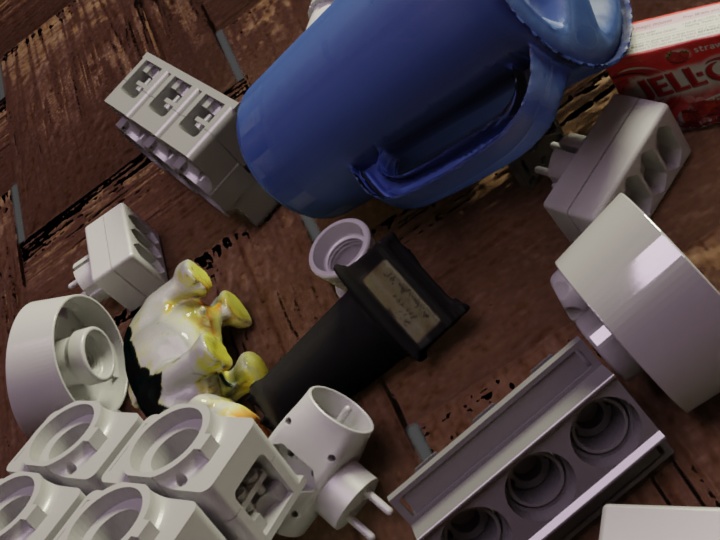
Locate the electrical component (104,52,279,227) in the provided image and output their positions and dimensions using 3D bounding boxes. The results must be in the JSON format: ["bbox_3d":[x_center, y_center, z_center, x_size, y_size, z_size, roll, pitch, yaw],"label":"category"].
[{"bbox_3d":[-0.126,-0.099,0.833,0.061,0.089,0.150,-49,44,-7],"label":"electrical component"}]

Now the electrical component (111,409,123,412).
[{"bbox_3d":[-0.161,0.119,0.727,0.040,0.040,0.046,-52,39,-9],"label":"electrical component"}]

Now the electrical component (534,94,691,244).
[{"bbox_3d":[0.138,-0.059,0.639,0.076,0.047,0.083,23,75,44],"label":"electrical component"}]

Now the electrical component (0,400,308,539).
[{"bbox_3d":[-0.136,0.132,0.594,0.186,0.060,0.105,-5,39,41],"label":"electrical component"}]

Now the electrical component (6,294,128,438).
[{"bbox_3d":[-0.211,0.068,0.763,0.064,0.099,0.099,-16,49,18],"label":"electrical component"}]

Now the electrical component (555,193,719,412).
[{"bbox_3d":[0.143,0.022,0.535,0.060,0.108,0.108,-42,43,11],"label":"electrical component"}]

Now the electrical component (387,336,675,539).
[{"bbox_3d":[0.083,0.098,0.542,0.121,0.078,0.063,-41,14,3],"label":"electrical component"}]

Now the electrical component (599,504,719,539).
[{"bbox_3d":[0.149,0.147,0.472,0.083,0.047,0.075,-6,55,33],"label":"electrical component"}]

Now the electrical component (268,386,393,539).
[{"bbox_3d":[-0.017,0.120,0.611,0.079,0.043,0.077,38,105,19],"label":"electrical component"}]

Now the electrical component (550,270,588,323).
[{"bbox_3d":[0.140,0.003,0.601,0.061,0.035,0.035,-30,45,10],"label":"electrical component"}]

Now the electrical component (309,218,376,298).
[{"bbox_3d":[0.000,0.000,0.689,0.045,0.055,0.045,-19,48,23],"label":"electrical component"}]

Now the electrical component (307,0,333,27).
[{"bbox_3d":[-0.005,-0.171,0.810,0.080,0.080,0.051,2,64,37],"label":"electrical component"}]

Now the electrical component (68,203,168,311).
[{"bbox_3d":[-0.197,0.000,0.838,0.077,0.047,0.065,-33,44,11],"label":"electrical component"}]
